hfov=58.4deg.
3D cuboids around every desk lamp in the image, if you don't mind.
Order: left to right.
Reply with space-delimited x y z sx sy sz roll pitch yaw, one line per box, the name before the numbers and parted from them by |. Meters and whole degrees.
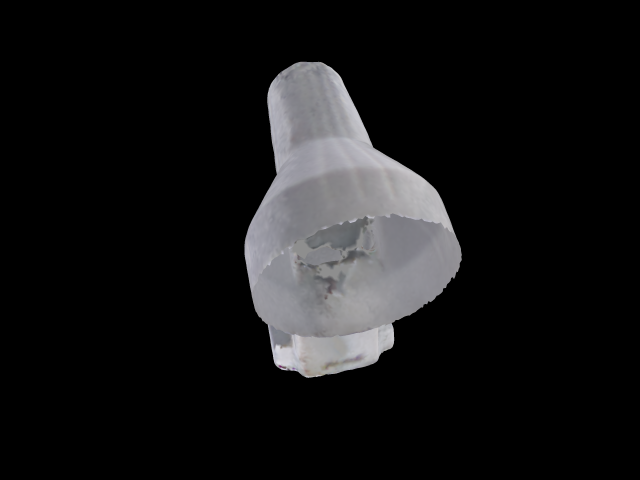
desk lamp | 0.004 0.001 0.400 0.118 0.214 0.203 -8 39 -10
